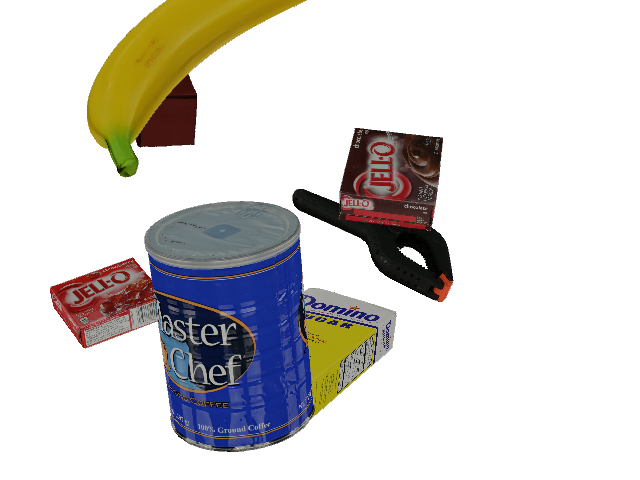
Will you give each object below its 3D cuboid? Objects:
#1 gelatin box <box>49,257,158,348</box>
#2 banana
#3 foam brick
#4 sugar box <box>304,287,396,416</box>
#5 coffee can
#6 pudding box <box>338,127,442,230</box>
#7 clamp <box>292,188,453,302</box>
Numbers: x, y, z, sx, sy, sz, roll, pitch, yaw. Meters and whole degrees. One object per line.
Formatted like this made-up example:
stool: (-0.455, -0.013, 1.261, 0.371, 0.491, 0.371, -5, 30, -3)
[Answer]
gelatin box: (-0.200, 0.058, 1.009, 0.089, 0.030, 0.073, -20, 40, -26)
banana: (-0.061, -0.106, 0.567, 0.070, 0.197, 0.037, 31, -28, 20)
foam brick: (-0.143, -0.126, 0.948, 0.053, 0.051, 0.078, -5, 39, -17)
sugar box: (-0.012, 0.095, 0.920, 0.093, 0.048, 0.176, 15, 26, 24)
coffee can: (-0.060, 0.056, 0.725, 0.103, 0.140, 0.103, -4, 22, 1)
pudding box: (0.069, -0.061, 1.032, 0.090, 0.039, 0.113, 8, 38, 5)
clamp: (0.074, -0.009, 1.239, 0.164, 0.210, 0.036, -13, -39, -27)
